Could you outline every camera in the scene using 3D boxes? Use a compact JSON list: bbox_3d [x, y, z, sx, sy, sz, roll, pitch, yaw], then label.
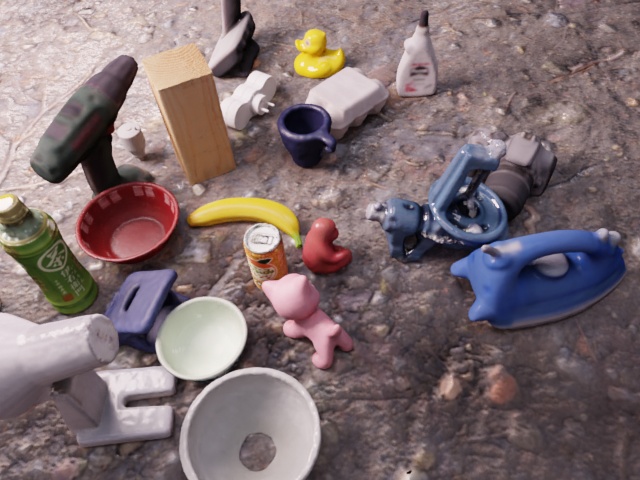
[{"bbox_3d":[0.290,-0.106,0.913,0.143,0.101,0.137,22,58,19],"label":"camera"}]

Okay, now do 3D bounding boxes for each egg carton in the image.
[{"bbox_3d":[0.048,-0.256,1.058,0.150,0.069,0.107,-39,60,-23],"label":"egg carton"}]

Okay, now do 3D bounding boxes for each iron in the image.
[{"bbox_3d":[0.321,0.030,0.785,0.258,0.141,0.118,-11,54,-5],"label":"iron"}]

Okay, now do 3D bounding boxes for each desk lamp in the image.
[{"bbox_3d":[-0.297,0.160,0.680,0.203,0.214,0.118,-6,53,-1],"label":"desk lamp"}]

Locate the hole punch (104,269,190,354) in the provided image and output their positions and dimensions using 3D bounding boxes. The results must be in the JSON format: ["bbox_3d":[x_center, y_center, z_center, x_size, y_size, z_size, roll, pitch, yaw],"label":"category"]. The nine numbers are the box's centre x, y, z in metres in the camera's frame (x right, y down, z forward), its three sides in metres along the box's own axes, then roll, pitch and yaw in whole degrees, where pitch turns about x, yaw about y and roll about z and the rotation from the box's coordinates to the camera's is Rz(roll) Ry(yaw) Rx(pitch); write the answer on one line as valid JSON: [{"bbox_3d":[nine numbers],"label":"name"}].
[{"bbox_3d":[-0.250,0.096,0.802,0.101,0.091,0.109,10,55,11],"label":"hole punch"}]

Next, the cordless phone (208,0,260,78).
[{"bbox_3d":[-0.183,-0.428,1.127,0.094,0.185,0.147,3,54,6],"label":"cordless phone"}]

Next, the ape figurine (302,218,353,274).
[{"bbox_3d":[0.008,0.003,0.854,0.076,0.092,0.077,-20,55,-11],"label":"ape figurine"}]

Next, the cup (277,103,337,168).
[{"bbox_3d":[-0.014,-0.165,0.978,0.117,0.095,0.092,37,64,27],"label":"cup"}]

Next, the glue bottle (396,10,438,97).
[{"bbox_3d":[0.182,-0.341,1.048,0.078,0.173,0.037,-7,53,-2],"label":"glue bottle"}]

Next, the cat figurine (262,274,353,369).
[{"bbox_3d":[-0.016,0.096,0.771,0.127,0.118,0.067,37,64,27],"label":"cat figurine"}]

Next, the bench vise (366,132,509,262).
[{"bbox_3d":[0.176,-0.047,0.802,0.207,0.220,0.121,-15,54,-7],"label":"bench vise"}]

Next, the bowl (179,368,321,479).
[{"bbox_3d":[-0.079,0.245,0.691,0.167,0.075,0.167,-2,53,2],"label":"bowl"}]

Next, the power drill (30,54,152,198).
[{"bbox_3d":[-0.346,-0.153,0.918,0.075,0.209,0.230,21,58,18],"label":"power drill"}]

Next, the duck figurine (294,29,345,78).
[{"bbox_3d":[-0.002,-0.378,1.141,0.104,0.086,0.077,-1,53,3],"label":"duck figurine"}]
